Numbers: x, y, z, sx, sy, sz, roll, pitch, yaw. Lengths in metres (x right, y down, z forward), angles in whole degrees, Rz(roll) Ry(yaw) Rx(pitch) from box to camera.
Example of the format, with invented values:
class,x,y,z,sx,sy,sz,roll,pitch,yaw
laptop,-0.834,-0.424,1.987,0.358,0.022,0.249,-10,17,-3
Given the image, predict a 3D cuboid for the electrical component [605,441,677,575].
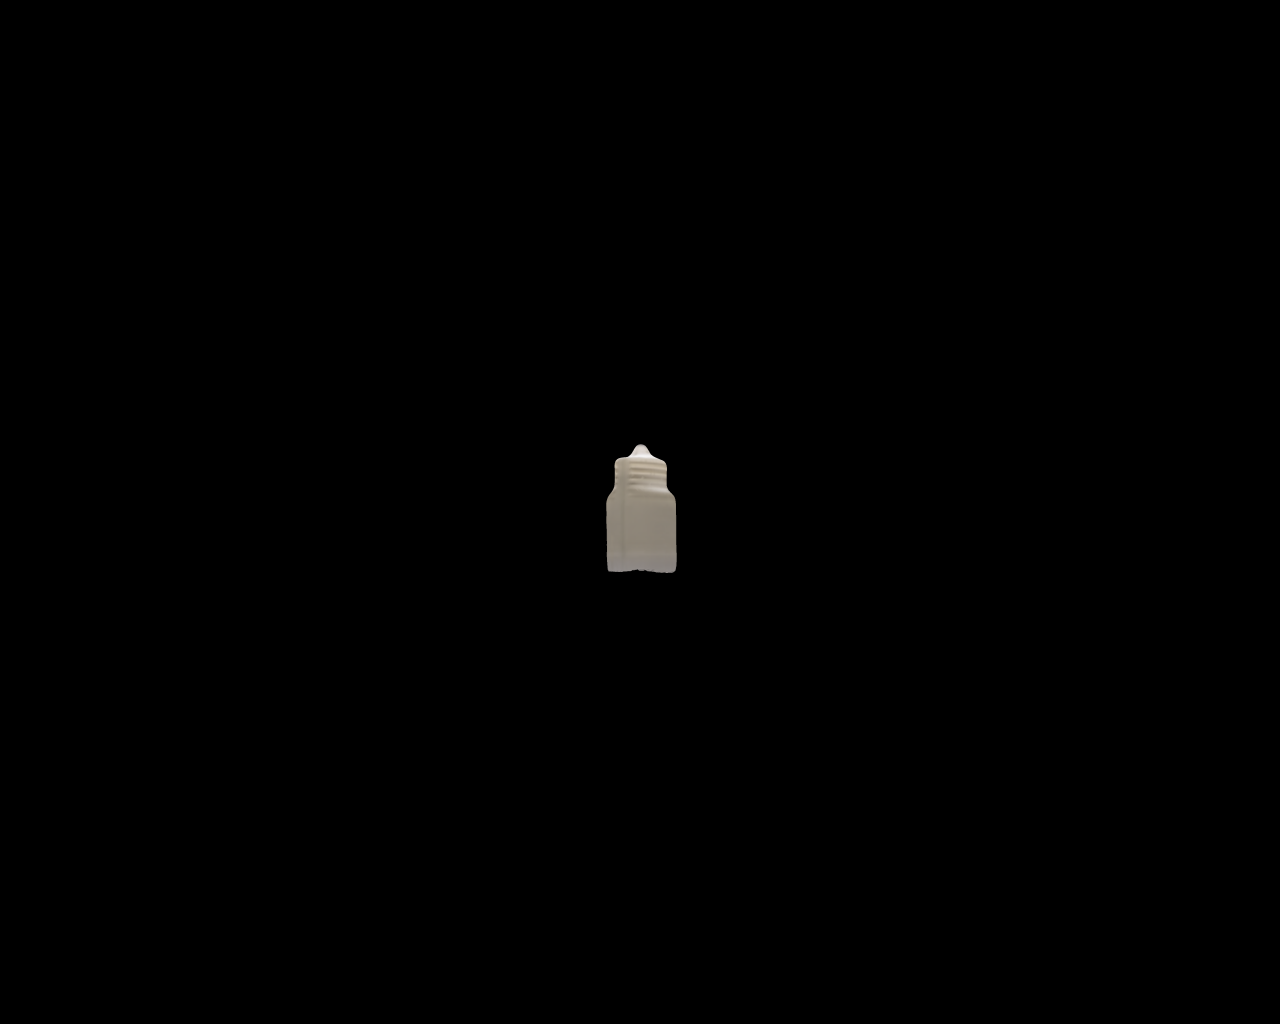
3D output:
class,x,y,z,sx,sy,sz,roll,pitch,yaw
electrical component,0.001,-0.003,0.650,0.043,0.081,0.043,0,-3,0
